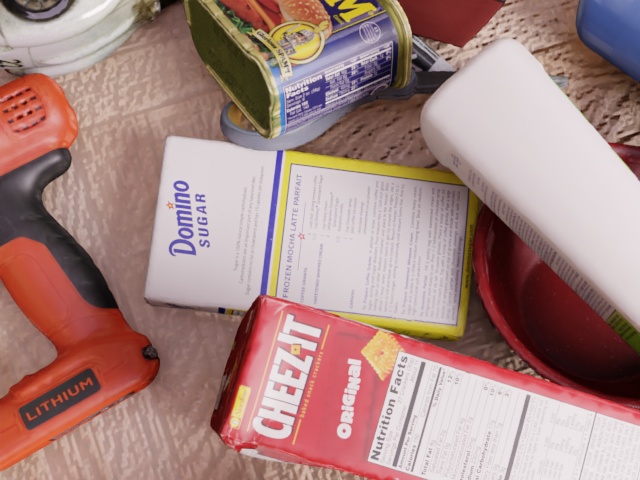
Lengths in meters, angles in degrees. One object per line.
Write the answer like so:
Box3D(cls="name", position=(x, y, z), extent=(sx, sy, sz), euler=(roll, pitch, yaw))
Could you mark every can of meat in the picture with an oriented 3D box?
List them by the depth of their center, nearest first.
Box3D(cls="can of meat", position=(-0.014, -0.109, 0.569), extent=(0.083, 0.057, 0.102), euler=(-26, 54, -18))

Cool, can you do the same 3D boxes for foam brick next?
Box3D(cls="foam brick", position=(0.060, -0.152, 0.605), extent=(0.078, 0.051, 0.053), euler=(13, 63, -15))

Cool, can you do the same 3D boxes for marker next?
Box3D(cls="marker", position=(0.051, -0.113, 0.627), extent=(0.121, 0.020, 0.020), euler=(41, 80, 0))

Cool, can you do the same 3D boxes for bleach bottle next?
Box3D(cls="bleach bottle", position=(0.154, 0.017, 0.513), extent=(0.068, 0.102, 0.251), euler=(-42, 75, 5))

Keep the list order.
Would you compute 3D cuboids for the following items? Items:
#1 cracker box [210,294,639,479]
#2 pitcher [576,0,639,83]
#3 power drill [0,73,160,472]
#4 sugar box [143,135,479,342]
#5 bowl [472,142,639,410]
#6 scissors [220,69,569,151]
Box3D(cls="cracker box", position=(0.056, 0.097, 0.526), extent=(0.213, 0.164, 0.072), euler=(17, 79, -4))
Box3D(cls="pitcher", position=(0.255, -0.084, 0.563), extent=(0.243, 0.145, 0.149), euler=(38, 47, 22))
Box3D(cls="power drill", position=(-0.185, 0.024, 0.564), extent=(0.184, 0.057, 0.187), euler=(-29, 86, -9))
Box3D(cls="sugar box", position=(-0.004, 0.001, 0.593), extent=(0.176, 0.048, 0.093), euler=(7, 80, -2))
Box3D(cls="bowl", position=(0.159, 0.027, 0.586), extent=(0.162, 0.055, 0.162), euler=(1, 60, -3))
Box3D(cls="scissors", position=(0.032, -0.075, 0.589), extent=(0.202, 0.016, 0.096), euler=(11, 50, 9))
